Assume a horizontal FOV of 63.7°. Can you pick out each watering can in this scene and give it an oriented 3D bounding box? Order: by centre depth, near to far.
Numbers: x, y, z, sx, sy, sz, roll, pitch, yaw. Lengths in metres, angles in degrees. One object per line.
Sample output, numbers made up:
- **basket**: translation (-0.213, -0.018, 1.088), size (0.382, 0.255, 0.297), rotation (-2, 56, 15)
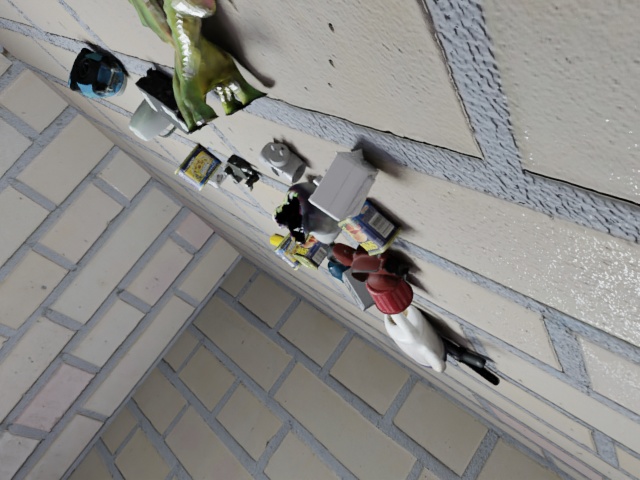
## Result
- **watering can**: translation (0.258, 0.262, 1.333), size (0.221, 0.104, 0.354), rotation (47, -176, -34)

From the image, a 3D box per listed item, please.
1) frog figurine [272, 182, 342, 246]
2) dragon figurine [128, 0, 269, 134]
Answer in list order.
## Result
- **frog figurine**: translation (0.003, -0.051, 1.006), size (0.160, 0.122, 0.138), rotation (-2, -170, -43)
- **dragon figurine**: translation (-0.201, -0.274, 0.731), size (0.240, 0.123, 0.411), rotation (60, 160, -18)
